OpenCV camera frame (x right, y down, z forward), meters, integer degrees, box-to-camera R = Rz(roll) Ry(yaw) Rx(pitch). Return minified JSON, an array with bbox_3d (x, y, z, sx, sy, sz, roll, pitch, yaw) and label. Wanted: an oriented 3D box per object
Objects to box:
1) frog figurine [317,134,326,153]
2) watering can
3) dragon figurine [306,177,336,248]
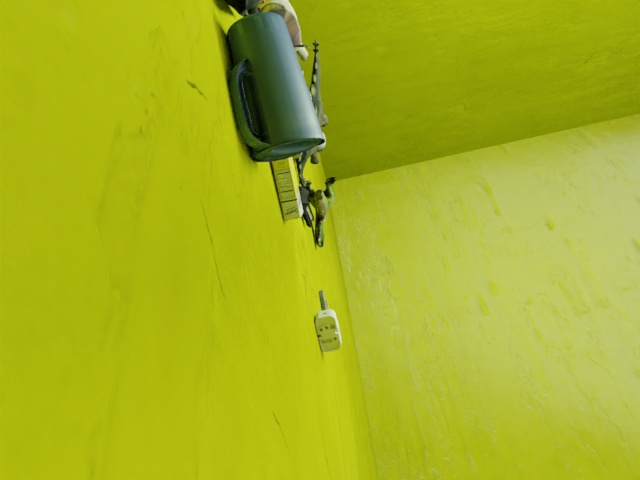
[{"bbox_3d":[-0.036,-0.441,2.124,0.140,0.123,0.157,-50,142,-61],"label":"frog figurine"},{"bbox_3d":[-0.104,-0.609,1.480,0.342,0.103,0.230,45,20,-44],"label":"watering can"},{"bbox_3d":[0.006,-0.091,1.810,0.415,0.122,0.240,-82,167,-75],"label":"dragon figurine"}]
